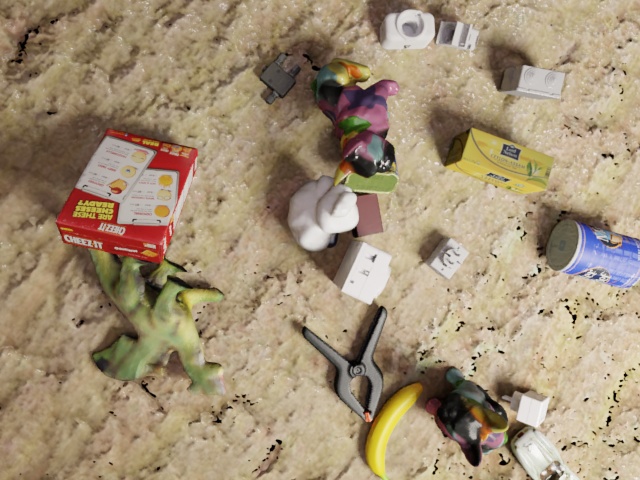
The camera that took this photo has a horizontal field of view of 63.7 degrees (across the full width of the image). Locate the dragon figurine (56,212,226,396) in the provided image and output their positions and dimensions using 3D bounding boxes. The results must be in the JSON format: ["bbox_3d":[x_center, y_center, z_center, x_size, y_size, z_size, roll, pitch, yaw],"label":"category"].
[{"bbox_3d":[-0.328,0.141,0.909,0.411,0.122,0.242,28,95,5],"label":"dragon figurine"}]

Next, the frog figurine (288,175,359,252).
[{"bbox_3d":[0.003,-0.046,0.906,0.122,0.159,0.138,25,88,-3],"label":"frog figurine"}]
